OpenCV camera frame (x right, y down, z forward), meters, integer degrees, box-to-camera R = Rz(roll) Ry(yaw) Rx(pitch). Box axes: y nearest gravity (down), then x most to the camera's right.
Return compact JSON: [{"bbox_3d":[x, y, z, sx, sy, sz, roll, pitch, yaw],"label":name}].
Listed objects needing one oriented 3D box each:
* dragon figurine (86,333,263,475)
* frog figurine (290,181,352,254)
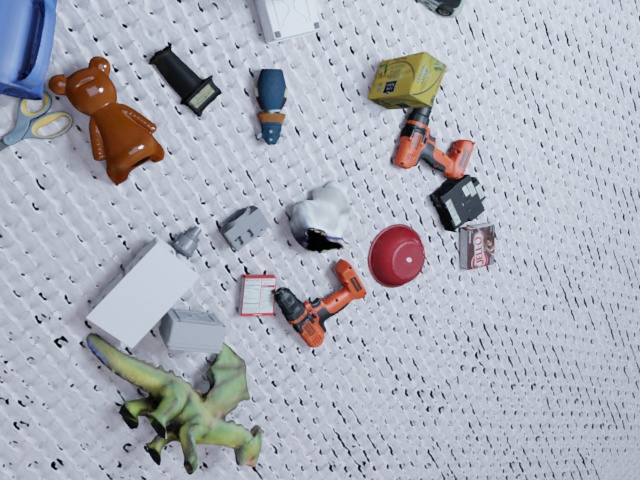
[{"bbox_3d":[-0.259,0.303,1.043,0.246,0.120,0.411,-32,87,-45],"label":"dragon figurine"},{"bbox_3d":[0.003,-0.057,1.134,0.137,0.120,0.163,14,56,-19],"label":"frog figurine"}]
